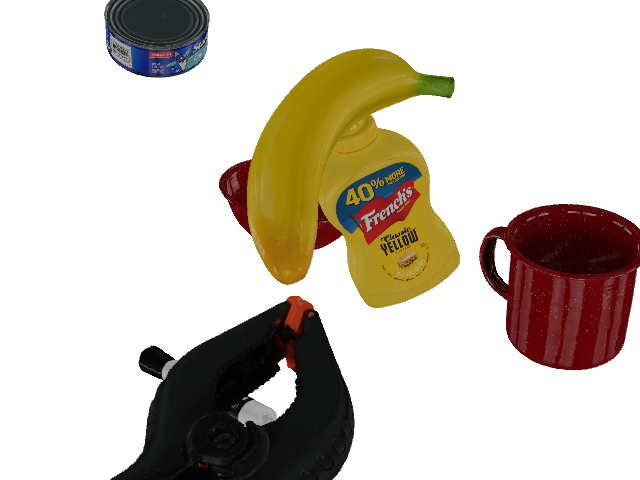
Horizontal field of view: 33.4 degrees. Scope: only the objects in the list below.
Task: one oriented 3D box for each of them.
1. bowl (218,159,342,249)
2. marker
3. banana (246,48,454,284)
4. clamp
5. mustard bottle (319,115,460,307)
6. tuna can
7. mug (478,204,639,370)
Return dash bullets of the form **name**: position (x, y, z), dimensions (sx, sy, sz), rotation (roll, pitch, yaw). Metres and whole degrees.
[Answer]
- **bowl**: position (-0.028, -0.034, 1.127), dimensions (0.162, 0.055, 0.162), rotation (5, 28, -3)
- **marker**: position (-0.075, 0.093, 0.676), dimensions (0.121, 0.020, 0.020), rotation (20, 14, 41)
- **banana**: position (0.005, -0.054, 0.558), dimensions (0.070, 0.037, 0.197), rotation (21, 46, 19)
- **clamp**: position (-0.027, 0.090, 0.387), dimensions (0.120, 0.039, 0.171), rotation (24, 49, 17)
- **mustard bottle**: position (0.049, -0.036, 0.908), dimensions (0.096, 0.191, 0.058), rotation (-25, 34, -1)
- **tuna can**: position (-0.136, -0.174, 0.887), dimensions (0.086, 0.086, 0.034), rotation (0, -42, -9)
- **mug**: position (0.159, 0.029, 0.727), dimensions (0.117, 0.081, 0.093), rotation (22, 39, 33)
